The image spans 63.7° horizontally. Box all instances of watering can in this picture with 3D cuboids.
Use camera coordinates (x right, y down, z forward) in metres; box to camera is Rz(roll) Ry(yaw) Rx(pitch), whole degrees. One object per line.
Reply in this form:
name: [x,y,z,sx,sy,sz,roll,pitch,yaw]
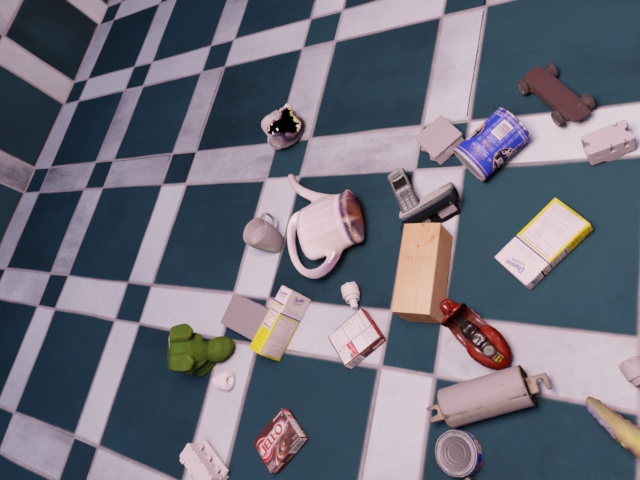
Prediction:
watering can: [0.004,-0.069,1.366,0.223,0.102,0.355,-22,57,23]

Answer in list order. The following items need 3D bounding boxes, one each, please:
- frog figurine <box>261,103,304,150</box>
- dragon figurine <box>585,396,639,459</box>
frog figurine: [-0.122,-0.346,1.613,0.159,0.122,0.138,174,111,-72]
dragon figurine: [0.626,0.367,0.756,0.243,0.120,0.419,-27,55,-1]
